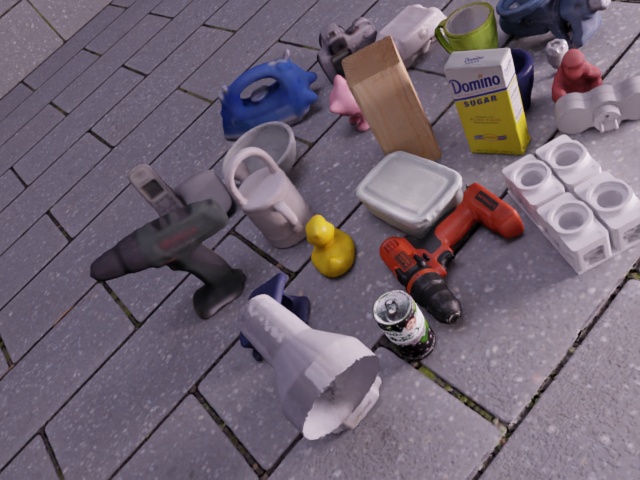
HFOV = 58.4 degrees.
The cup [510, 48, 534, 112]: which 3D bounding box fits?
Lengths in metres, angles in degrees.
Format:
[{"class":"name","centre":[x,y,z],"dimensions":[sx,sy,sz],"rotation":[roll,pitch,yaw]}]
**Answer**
[{"class":"cup","centre":[0.308,-0.260,0.958],"dimensions":[0.091,0.095,0.117],"rotation":[-35,43,3]}]

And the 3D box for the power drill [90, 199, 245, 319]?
[{"class":"power drill","centre":[-0.233,0.041,0.969],"dimensions":[0.229,0.209,0.075],"rotation":[-38,43,-1]}]

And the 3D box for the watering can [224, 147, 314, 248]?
[{"class":"watering can","centre":[-0.101,-0.082,0.999],"dimensions":[0.172,0.195,0.101],"rotation":[11,61,39]}]

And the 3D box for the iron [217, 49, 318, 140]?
[{"class":"iron","centre":[-0.137,-0.318,1.265],"dimensions":[0.257,0.142,0.118],"rotation":[-20,46,18]}]

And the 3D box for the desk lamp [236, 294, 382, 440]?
[{"class":"desk lamp","centre":[-0.007,0.162,0.713],"dimensions":[0.118,0.214,0.202],"rotation":[-47,44,-10]}]

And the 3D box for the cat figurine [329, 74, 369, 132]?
[{"class":"cat figurine","centre":[0.072,-0.278,1.111],"dimensions":[0.128,0.118,0.067],"rotation":[-38,43,-1]}]

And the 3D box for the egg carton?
[{"class":"egg carton","centre":[0.189,-0.428,1.200],"dimensions":[0.150,0.070,0.107],"rotation":[-45,43,-8]}]

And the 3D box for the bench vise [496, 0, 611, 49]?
[{"class":"bench vise","centre":[0.387,-0.442,0.971],"dimensions":[0.206,0.220,0.121],"rotation":[9,59,38]}]

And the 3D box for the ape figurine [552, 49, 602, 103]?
[{"class":"ape figurine","centre":[0.399,-0.257,0.898],"dimensions":[0.077,0.092,0.076],"rotation":[-15,47,22]}]

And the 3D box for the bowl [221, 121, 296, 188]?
[{"class":"bowl","centre":[-0.111,-0.156,1.158],"dimensions":[0.167,0.075,0.167],"rotation":[-18,46,20]}]

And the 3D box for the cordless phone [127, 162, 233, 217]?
[{"class":"cordless phone","centre":[-0.275,-0.099,1.134],"dimensions":[0.147,0.186,0.094],"rotation":[-37,43,0]}]

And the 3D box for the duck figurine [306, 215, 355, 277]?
[{"class":"duck figurine","centre":[0.009,0.003,0.934],"dimensions":[0.077,0.086,0.104],"rotation":[-27,44,11]}]

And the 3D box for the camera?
[{"class":"camera","centre":[0.051,-0.449,1.285],"dimensions":[0.143,0.101,0.136],"rotation":[-29,43,9]}]

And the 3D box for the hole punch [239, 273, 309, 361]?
[{"class":"hole punch","centre":[-0.082,0.118,0.890],"dimensions":[0.101,0.091,0.108],"rotation":[-13,48,24]}]
